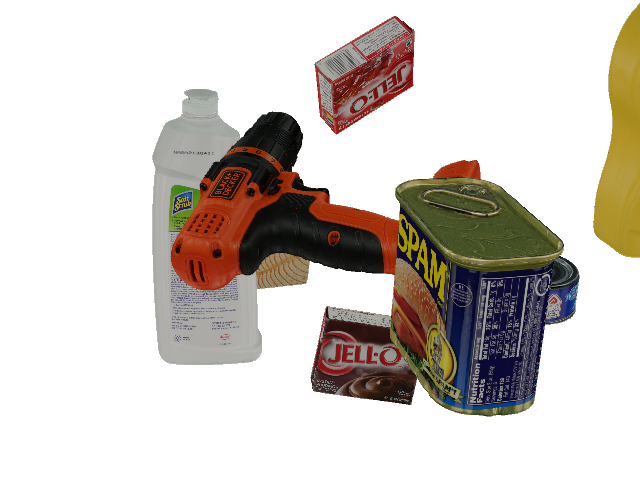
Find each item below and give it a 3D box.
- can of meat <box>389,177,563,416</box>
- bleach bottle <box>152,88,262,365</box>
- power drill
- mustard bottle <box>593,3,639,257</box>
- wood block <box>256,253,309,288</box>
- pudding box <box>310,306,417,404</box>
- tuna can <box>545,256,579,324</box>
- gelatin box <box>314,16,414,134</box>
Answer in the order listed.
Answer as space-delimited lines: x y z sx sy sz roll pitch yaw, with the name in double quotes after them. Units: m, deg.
0.071 0.026 0.522 0.057 0.084 0.102 -4 24 -14 "can of meat"
-0.101 -0.012 0.968 0.102 0.251 0.068 -1 22 -10 "bleach bottle"
0.011 -0.026 0.729 0.188 0.057 0.184 6 40 17 "power drill"
0.213 -0.087 0.621 0.096 0.192 0.058 -11 29 -15 "mustard bottle"
-0.090 -0.027 1.343 0.090 0.090 0.206 -6 28 -22 "wood block"
0.052 0.125 1.158 0.113 0.090 0.039 8 23 -6 "pudding box"
0.168 0.036 0.874 0.086 0.034 0.086 2 22 -1 "tuna can"
0.040 -0.142 0.920 0.089 0.030 0.073 -33 -27 -15 "gelatin box"
